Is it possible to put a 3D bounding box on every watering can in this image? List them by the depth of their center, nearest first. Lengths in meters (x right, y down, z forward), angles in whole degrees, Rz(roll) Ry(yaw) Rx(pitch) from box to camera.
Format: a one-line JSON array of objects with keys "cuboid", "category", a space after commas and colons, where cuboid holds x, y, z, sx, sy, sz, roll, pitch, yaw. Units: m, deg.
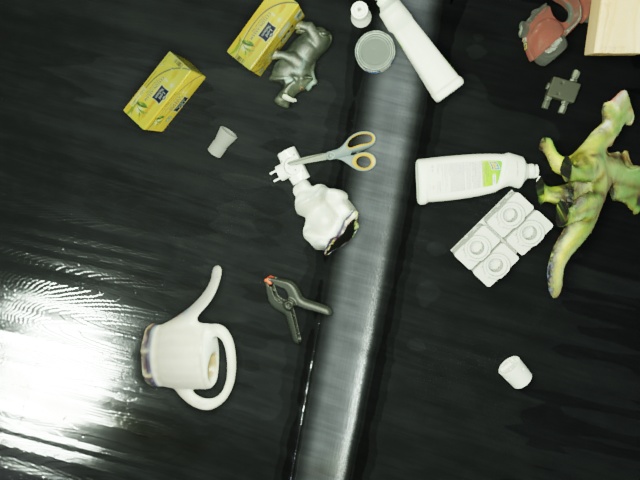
[{"cuboid": [-0.307, 0.230, 1.204, 0.224, 0.345, 0.105, -1, 7, 9], "category": "watering can"}]

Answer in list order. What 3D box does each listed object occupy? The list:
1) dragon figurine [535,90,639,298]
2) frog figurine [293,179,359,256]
[{"cuboid": [0.567, -0.092, 1.040, 0.243, 0.408, 0.123, -2, 8, -12], "category": "dragon figurine"}, {"cuboid": [0.003, -0.057, 1.140, 0.161, 0.135, 0.123, 41, 25, 24], "category": "frog figurine"}]
